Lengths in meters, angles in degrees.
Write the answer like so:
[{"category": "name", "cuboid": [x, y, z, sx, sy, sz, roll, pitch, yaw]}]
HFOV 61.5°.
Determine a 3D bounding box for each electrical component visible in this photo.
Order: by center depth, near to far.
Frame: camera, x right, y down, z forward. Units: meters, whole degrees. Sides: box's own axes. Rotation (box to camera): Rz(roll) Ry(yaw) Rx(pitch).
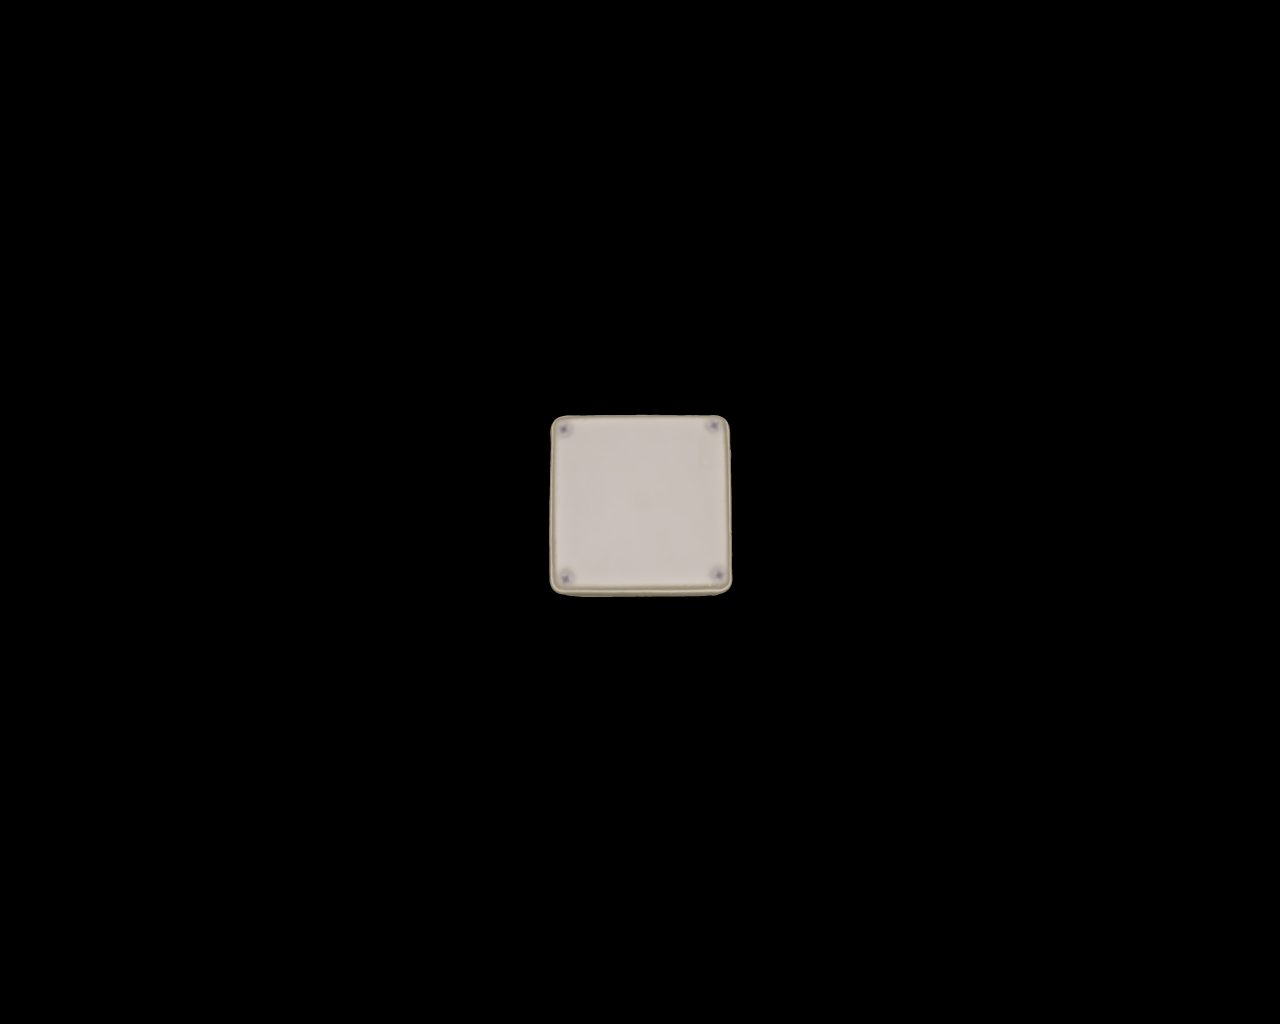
[{"category": "electrical component", "cuboid": [0.001, -0.003, 0.650, 0.109, 0.108, 0.056, 0, -9, 0]}]
